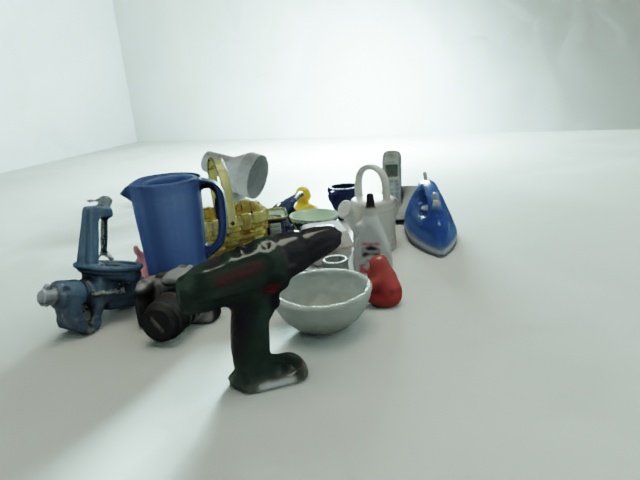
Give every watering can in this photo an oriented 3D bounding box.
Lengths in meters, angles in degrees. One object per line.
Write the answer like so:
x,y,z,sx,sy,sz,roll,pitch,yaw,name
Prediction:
0.115,-0.073,1.281,0.100,0.194,0.173,4,19,25,watering can

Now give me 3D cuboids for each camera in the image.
-0.258,0.106,0.970,0.143,0.101,0.137,0,18,14,camera

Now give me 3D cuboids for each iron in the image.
0.258,-0.067,1.315,0.118,0.141,0.258,-4,17,2,iron

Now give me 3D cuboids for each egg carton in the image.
0.012,0.005,1.272,0.107,0.069,0.150,-8,18,-10,egg carton

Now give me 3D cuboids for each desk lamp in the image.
-0.235,-0.133,1.533,0.202,0.214,0.118,3,19,22,desk lamp

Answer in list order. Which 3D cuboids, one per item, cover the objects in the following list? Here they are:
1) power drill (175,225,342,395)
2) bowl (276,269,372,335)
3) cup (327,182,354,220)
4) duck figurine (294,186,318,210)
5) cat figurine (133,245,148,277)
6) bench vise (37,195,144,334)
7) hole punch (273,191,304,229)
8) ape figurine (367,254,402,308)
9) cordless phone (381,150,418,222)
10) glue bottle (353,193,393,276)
-0.072,0.093,0.780,0.230,0.208,0.075,-10,18,-16,power drill
0.004,0.108,0.936,0.167,0.075,0.167,-4,17,2,bowl
0.060,-0.098,1.542,0.091,0.095,0.118,7,21,33,cup
-0.044,-0.108,1.617,0.078,0.086,0.104,-12,19,-22,duck figurine
-0.358,0.019,1.245,0.067,0.118,0.128,4,20,27,cat figurine
-0.395,0.042,1.010,0.121,0.220,0.207,-1,18,11,bench vise
-0.094,-0.080,1.532,0.101,0.091,0.109,-1,18,12,hole punch
0.107,0.069,1.006,0.078,0.092,0.075,-16,21,-33,ape figurine
0.225,-0.141,1.484,0.147,0.185,0.094,-1,18,12,cordless phone
0.100,-0.007,1.113,0.078,0.173,0.037,-2,18,8,glue bottle
